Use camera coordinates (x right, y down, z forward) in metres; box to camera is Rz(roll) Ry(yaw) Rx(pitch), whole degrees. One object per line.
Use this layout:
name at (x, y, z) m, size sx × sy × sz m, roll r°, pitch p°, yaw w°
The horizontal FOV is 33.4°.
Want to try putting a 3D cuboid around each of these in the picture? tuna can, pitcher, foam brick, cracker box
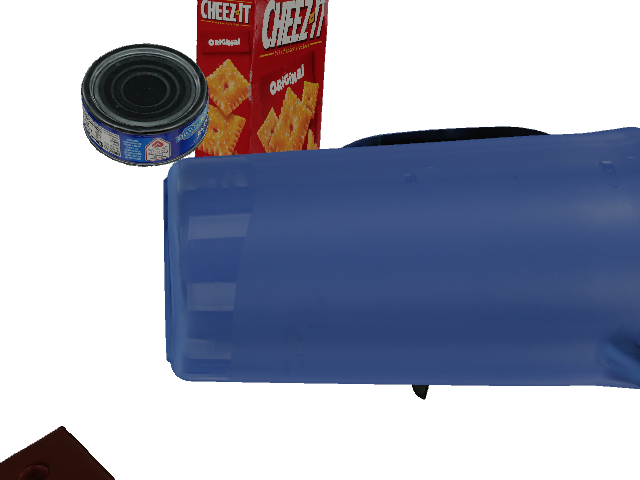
tuna can at (-0.118, -0.093, 0.721) m, size 0.086 × 0.086 × 0.034 m, roll 0°, pitch -37°, yaw -7°
pitcher at (0.044, 0.005, 0.537) m, size 0.242 × 0.145 × 0.149 m, roll -1°, pitch -3°, yaw -8°
foam brick at (-0.115, 0.136, 0.490) m, size 0.052 × 0.051 × 0.078 m, roll -30°, pitch 43°, yaw -30°
cracker box at (-0.055, -0.147, 1.055) m, size 0.072 × 0.214 × 0.164 m, roll 12°, pitch 20°, yaw 22°

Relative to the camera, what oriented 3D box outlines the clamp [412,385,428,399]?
clamp at (0.140, 0.089, 1.096) m, size 0.120 × 0.171 × 0.039 m, roll 2°, pitch -43°, yaw -12°
